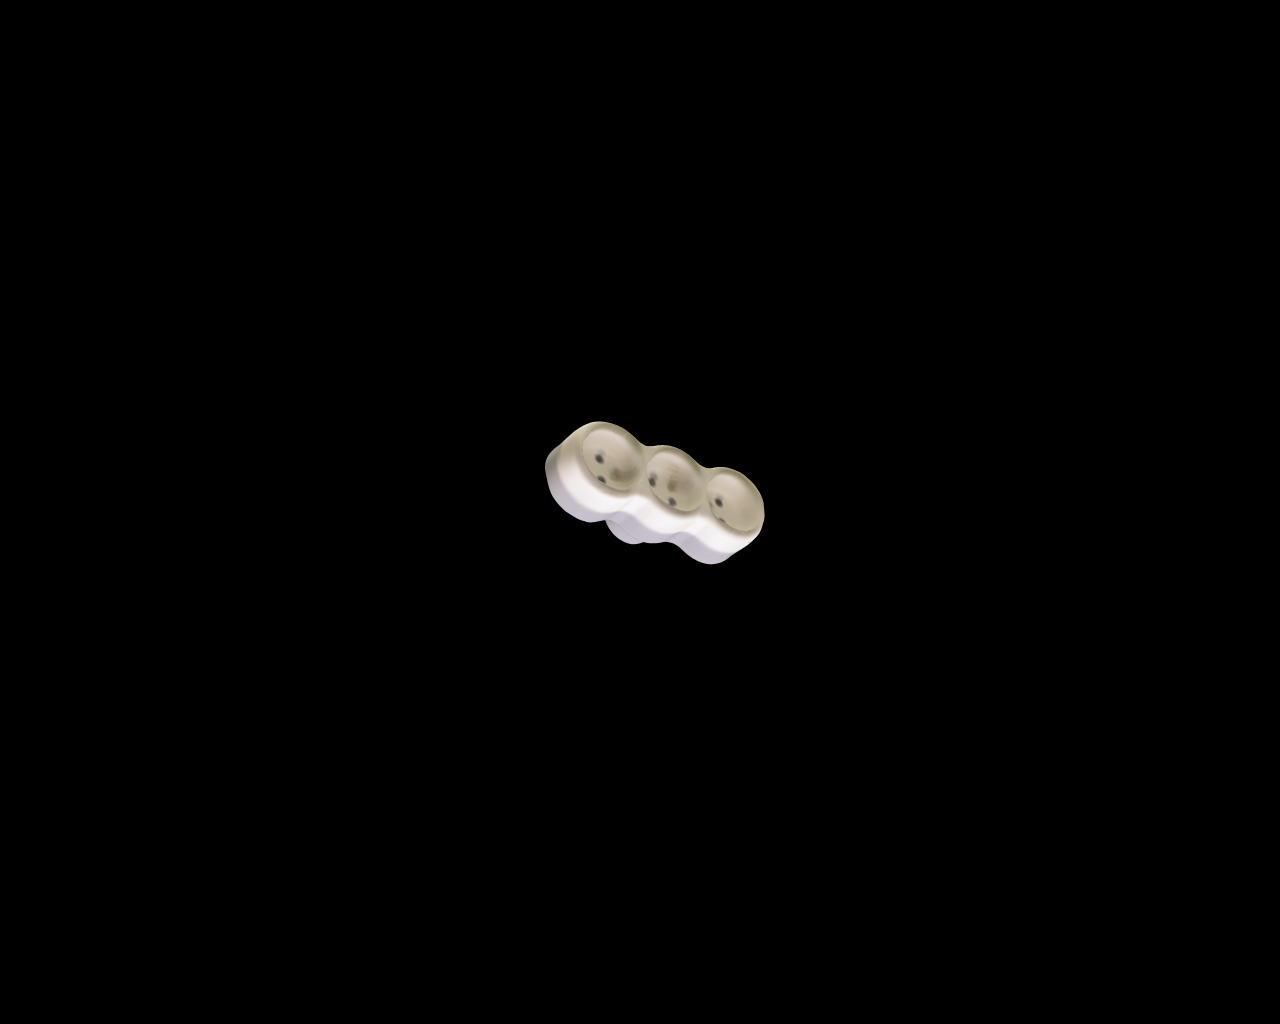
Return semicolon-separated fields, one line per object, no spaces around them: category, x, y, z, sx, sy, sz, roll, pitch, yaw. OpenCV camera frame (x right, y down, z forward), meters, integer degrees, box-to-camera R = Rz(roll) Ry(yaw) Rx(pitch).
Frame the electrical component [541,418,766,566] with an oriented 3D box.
electrical component;0.001;-0.003;0.650;0.138;0.052;0.073;19;-36;-29
